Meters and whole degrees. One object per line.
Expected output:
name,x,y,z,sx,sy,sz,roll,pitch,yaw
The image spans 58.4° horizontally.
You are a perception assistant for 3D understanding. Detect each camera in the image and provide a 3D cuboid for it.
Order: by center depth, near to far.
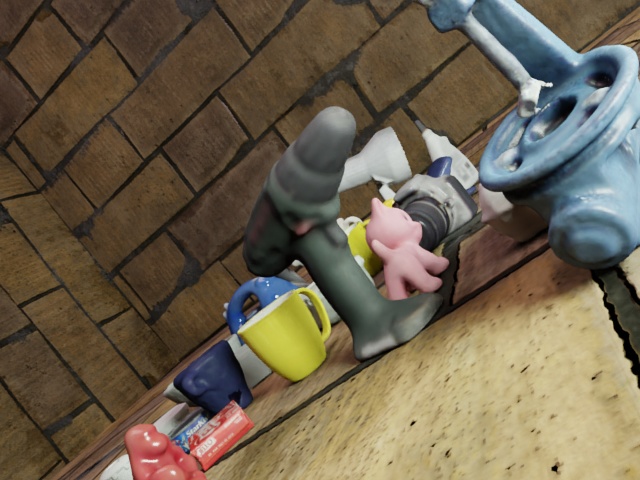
camera,0.137,-0.028,0.839,0.143,0.101,0.137,-38,2,37

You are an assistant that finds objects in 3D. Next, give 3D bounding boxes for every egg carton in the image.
egg carton,0.220,-0.065,0.544,0.151,0.069,0.107,-40,2,-35

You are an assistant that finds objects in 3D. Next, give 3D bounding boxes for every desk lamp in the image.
desk lamp,0.130,-0.107,1.235,0.203,0.213,0.118,-39,2,4

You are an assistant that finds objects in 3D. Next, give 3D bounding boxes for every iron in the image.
iron,-0.132,0.152,1.164,0.258,0.141,0.119,-38,2,40

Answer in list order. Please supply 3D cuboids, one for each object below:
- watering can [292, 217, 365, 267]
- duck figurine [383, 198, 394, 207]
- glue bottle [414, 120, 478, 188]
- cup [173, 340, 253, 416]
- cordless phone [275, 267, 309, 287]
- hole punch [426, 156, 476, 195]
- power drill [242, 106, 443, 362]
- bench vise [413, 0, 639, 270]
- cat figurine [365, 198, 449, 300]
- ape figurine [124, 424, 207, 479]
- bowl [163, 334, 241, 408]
watering can,0.010,0.005,1.149,0.173,0.194,0.101,-39,2,9
duck figurine,0.159,-0.046,1.135,0.078,0.086,0.104,-40,2,-38
glue bottle,0.249,-0.175,1.160,0.078,0.173,0.037,-40,2,-38
cup,-0.138,0.200,0.768,0.091,0.095,0.118,-39,2,8
cordless phone,-0.083,0.081,1.286,0.094,0.185,0.147,-39,2,-18
hole punch,0.214,-0.090,1.049,0.101,0.091,0.108,-39,2,-9
power drill,0.018,0.008,0.561,0.076,0.208,0.229,-40,2,-41
bench vise,0.155,-0.105,0.411,0.121,0.220,0.208,-38,2,29
cat figurine,0.087,0.007,0.665,0.067,0.118,0.128,-38,2,23
ape figurine,-0.166,0.230,0.590,0.076,0.092,0.078,-38,2,13
bowl,-0.198,0.252,1.049,0.167,0.075,0.167,-39,2,2
